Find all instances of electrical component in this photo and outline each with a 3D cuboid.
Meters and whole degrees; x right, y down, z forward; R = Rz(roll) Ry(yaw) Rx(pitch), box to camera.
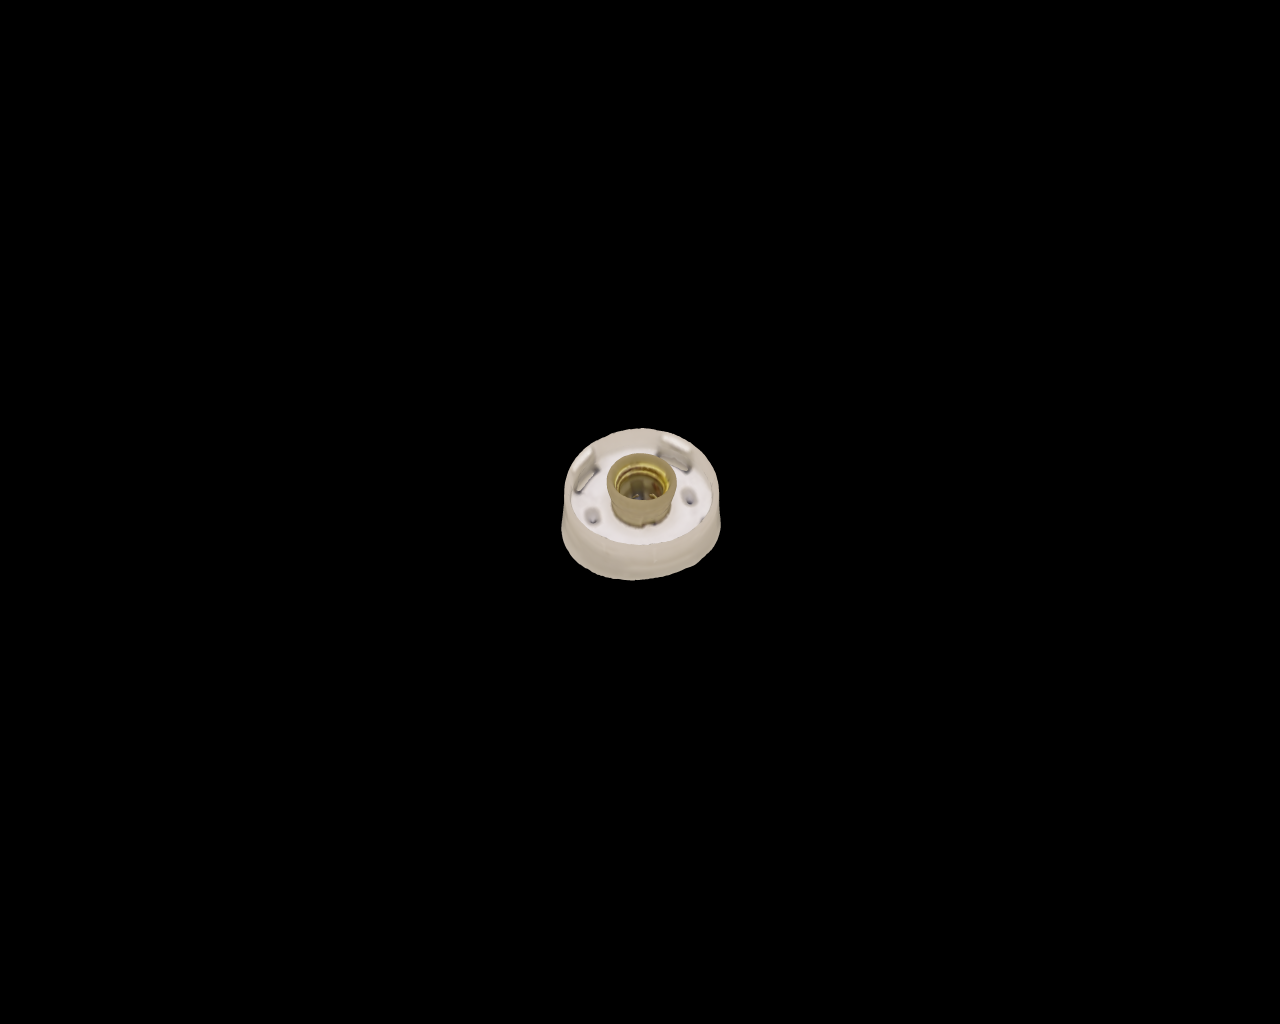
[{"bbox_3d":[0.001,-0.003,0.650,0.099,0.099,0.064,0,-36,0],"label":"electrical component"}]
